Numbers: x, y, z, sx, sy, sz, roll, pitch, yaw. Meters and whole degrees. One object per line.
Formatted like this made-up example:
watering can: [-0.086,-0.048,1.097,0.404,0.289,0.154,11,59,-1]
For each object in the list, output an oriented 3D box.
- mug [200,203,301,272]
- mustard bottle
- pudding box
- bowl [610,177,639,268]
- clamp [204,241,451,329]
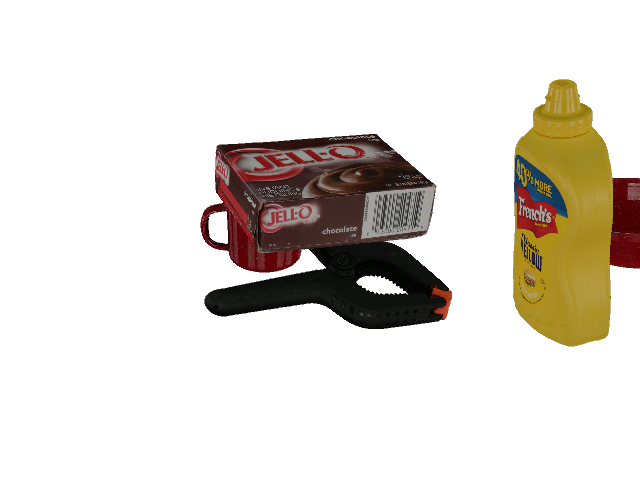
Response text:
mug: [-0.073,-0.017,1.169,0.117,0.081,0.093,-6,29,-13]
mustard bottle: [0.177,-0.025,0.783,0.058,0.192,0.096,-12,28,-12]
pudding box: [0.000,-0.031,0.653,0.113,0.039,0.090,-4,28,-21]
bowl: [0.325,-0.014,1.109,0.162,0.055,0.162,-3,23,1]
clamp: [0.010,0.035,0.954,0.210,0.036,0.164,22,49,14]
